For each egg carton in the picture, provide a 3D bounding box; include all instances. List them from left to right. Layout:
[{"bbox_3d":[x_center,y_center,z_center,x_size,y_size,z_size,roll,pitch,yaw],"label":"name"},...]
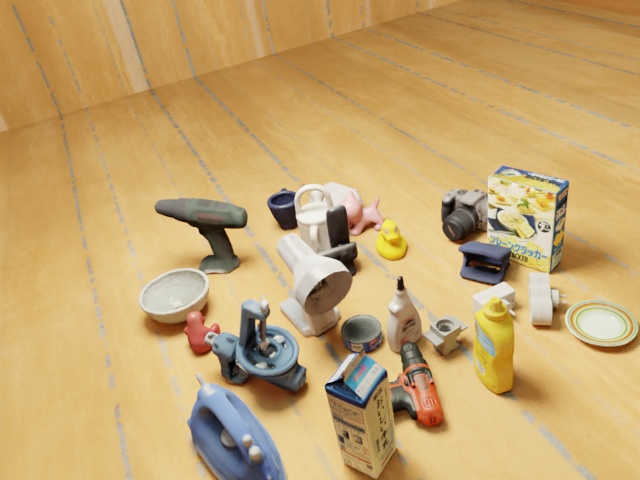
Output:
[{"bbox_3d":[0.045,-0.108,1.621,0.149,0.069,0.107,22,46,38],"label":"egg carton"}]

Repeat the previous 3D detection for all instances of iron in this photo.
[{"bbox_3d":[-0.138,0.334,0.967,0.119,0.142,0.257,-30,39,-26],"label":"iron"}]

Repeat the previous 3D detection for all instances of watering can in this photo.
[{"bbox_3d":[-0.012,-0.060,1.457,0.101,0.194,0.172,-18,35,-10],"label":"watering can"}]

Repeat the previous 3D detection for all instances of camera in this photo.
[{"bbox_3d":[0.358,-0.068,1.452,0.137,0.101,0.142,-35,41,-31],"label":"camera"}]

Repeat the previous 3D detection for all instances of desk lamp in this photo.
[{"bbox_3d":[-0.022,0.101,1.210,0.118,0.214,0.202,-27,37,-22],"label":"desk lamp"}]

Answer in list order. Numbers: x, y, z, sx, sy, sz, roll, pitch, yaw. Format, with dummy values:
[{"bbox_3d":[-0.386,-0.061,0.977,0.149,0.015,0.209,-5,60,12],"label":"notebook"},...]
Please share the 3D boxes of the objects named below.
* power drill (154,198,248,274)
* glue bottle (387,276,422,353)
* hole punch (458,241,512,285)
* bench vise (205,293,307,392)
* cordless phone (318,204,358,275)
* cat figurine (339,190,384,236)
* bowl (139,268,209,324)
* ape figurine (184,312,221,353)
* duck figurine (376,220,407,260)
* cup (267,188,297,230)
[{"bbox_3d":[-0.287,-0.016,1.454,0.229,0.209,0.075,-4,35,10],"label":"power drill"},{"bbox_3d":[0.164,0.141,1.137,0.078,0.173,0.037,-31,39,-27],"label":"glue bottle"},{"bbox_3d":[0.375,0.035,1.308,0.108,0.091,0.101,12,40,30],"label":"hole punch"},{"bbox_3d":[-0.139,0.199,1.093,0.207,0.220,0.121,-4,35,10],"label":"bench vise"},{"bbox_3d":[0.013,0.005,1.364,0.148,0.185,0.094,-21,36,-15],"label":"cordless phone"},{"bbox_3d":[0.102,-0.078,1.520,0.128,0.118,0.067,-14,34,-6],"label":"cat figurine"},{"bbox_3d":[-0.335,0.144,1.354,0.167,0.075,0.167,-7,34,5],"label":"bowl"},{"bbox_3d":[-0.263,0.194,1.247,0.077,0.092,0.076,4,37,20],"label":"ape figurine"},{"bbox_3d":[0.175,-0.012,1.433,0.077,0.086,0.104,-12,34,-2],"label":"duck figurine"},{"bbox_3d":[-0.095,-0.084,1.603,0.091,0.095,0.117,-9,34,2],"label":"cup"}]
